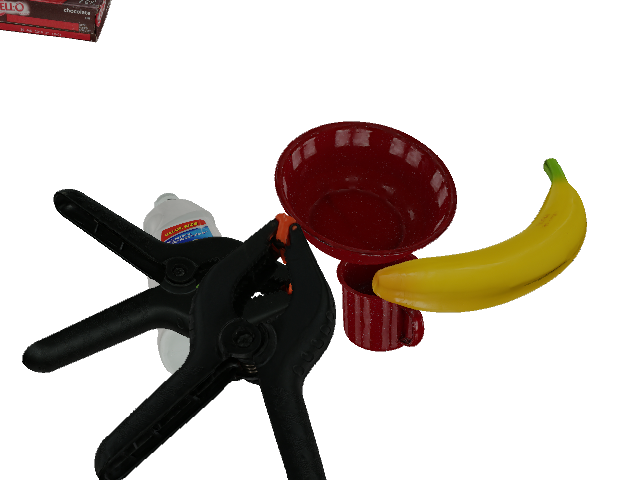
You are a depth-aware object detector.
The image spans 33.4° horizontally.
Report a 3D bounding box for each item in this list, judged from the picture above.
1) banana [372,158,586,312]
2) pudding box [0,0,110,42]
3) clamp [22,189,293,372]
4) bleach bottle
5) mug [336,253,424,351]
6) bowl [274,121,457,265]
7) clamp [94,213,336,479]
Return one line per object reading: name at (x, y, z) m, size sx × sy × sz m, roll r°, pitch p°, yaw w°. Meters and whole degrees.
banana at (0.120, 0.008, 0.701) m, size 0.070 × 0.037 × 0.197 m, roll 36°, pitch 47°, yaw 28°
pudding box at (-0.228, -0.216, 0.921) m, size 0.090 × 0.039 × 0.113 m, roll 7°, pitch 35°, yaw -5°
clamp at (-0.112, 0.026, 0.800) m, size 0.209 × 0.164 × 0.036 m, roll 0°, pitch -40°, yaw -12°
bleach bottle at (-0.143, 0.029, 1.117) m, size 0.102 × 0.068 × 0.251 m, roll -13°, pitch 38°, yaw -14°
mug at (0.072, 0.070, 1.142) m, size 0.093 × 0.081 × 0.117 m, roll -24°, pitch 41°, yaw -27°
bowl at (0.037, -0.032, 0.948) m, size 0.162 × 0.162 × 0.055 m, roll 0°, pitch -41°, yaw -10°
clamp at (-0.029, 0.067, 0.555) m, size 0.120 × 0.171 × 0.039 m, roll 20°, pitch -25°, yaw 12°
